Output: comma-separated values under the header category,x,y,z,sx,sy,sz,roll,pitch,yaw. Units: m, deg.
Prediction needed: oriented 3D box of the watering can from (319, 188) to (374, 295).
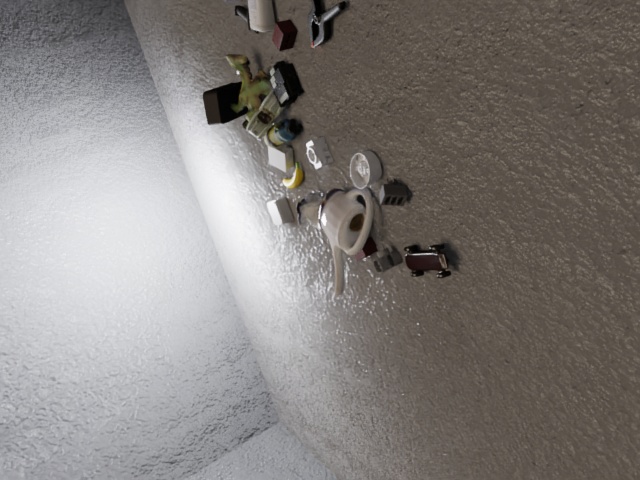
category,x,y,z,sx,sy,sz,roll,pitch,yaw
watering can,0.068,-0.019,1.639,0.228,0.104,0.343,44,120,50

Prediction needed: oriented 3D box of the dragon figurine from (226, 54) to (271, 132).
category,x,y,z,sx,sy,sz,roll,pitch,yaw
dragon figurine,-0.215,-0.510,1.908,0.408,0.124,0.240,52,151,-7

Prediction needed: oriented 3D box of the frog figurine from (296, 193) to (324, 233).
category,x,y,z,sx,sy,sz,roll,pitch,yaw
frog figurine,0.006,-0.092,1.835,0.160,0.125,0.134,18,129,12
